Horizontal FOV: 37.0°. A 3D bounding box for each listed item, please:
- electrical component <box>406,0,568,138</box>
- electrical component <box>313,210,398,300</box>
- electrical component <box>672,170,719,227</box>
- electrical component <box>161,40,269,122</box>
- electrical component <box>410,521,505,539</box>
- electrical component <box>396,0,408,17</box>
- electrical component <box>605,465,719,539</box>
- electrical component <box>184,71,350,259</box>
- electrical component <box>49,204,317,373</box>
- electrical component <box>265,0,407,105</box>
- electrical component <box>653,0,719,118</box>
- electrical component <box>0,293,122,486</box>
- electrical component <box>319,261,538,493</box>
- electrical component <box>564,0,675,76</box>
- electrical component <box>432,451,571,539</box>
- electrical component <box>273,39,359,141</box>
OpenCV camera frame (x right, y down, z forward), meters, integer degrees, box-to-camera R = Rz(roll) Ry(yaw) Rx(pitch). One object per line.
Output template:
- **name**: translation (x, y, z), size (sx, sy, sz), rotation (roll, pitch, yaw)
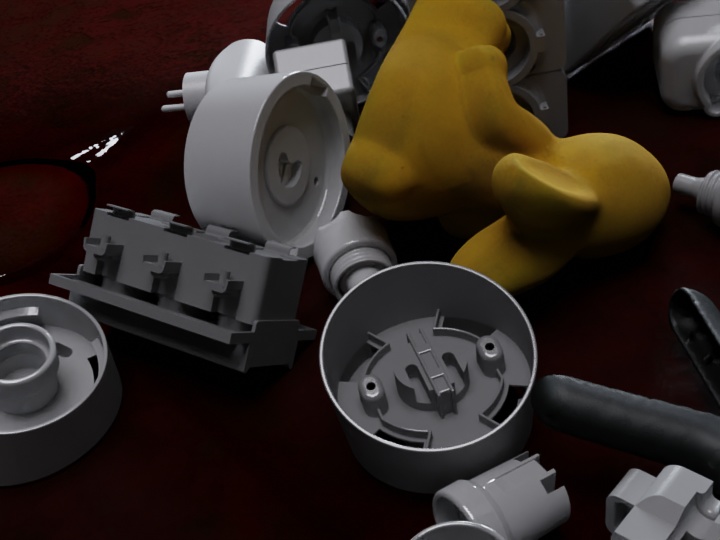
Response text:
- **electrical component**: translation (0.076, -0.148, 0.656), size (0.089, 0.150, 0.061), rotation (-9, 39, 3)
- **electrical component**: translation (0.000, 0.000, 0.585), size (0.043, 0.043, 0.062), rotation (-16, 41, -5)
- **electrical component**: translation (0.202, -0.040, 0.591), size (0.061, 0.035, 0.035), rotation (23, 51, 37)
- **electrical component**: translation (-0.098, -0.120, 0.749), size (0.079, 0.044, 0.077), rotation (-4, 40, 8)
- **electrical component**: translation (0.056, 0.131, 0.393), size (0.079, 0.077, 0.044), rotation (-7, 40, 4)
- **electrical component**: translation (0.029, -0.219, 0.749), size (0.047, 0.066, 0.076), rotation (-41, 87, 4)
- **electrical component**: translation (0.122, 0.117, 0.409), size (0.078, 0.058, 0.057), rotation (24, 49, 35)
- **electrical component**: translation (-0.058, -0.061, 0.626), size (0.060, 0.108, 0.108), rotation (6, 43, 29)
- **electrical component**: translation (-0.091, 0.007, 0.574), size (0.121, 0.063, 0.079), rotation (15, 6, 28)
- **electrical component**: translation (-0.017, -0.157, 0.732), size (0.099, 0.099, 0.064), rotation (-13, 34, -2)
- **electrical component**: translation (0.237, -0.135, 0.678), size (0.095, 0.053, 0.059), rotation (-3, 41, 10)
- **electrical component**: translation (-0.175, 0.062, 0.558), size (0.099, 0.064, 0.099), rotation (2, 47, -2)
- **electrical component**: translation (0.034, 0.051, 0.501), size (0.099, 0.064, 0.099), rotation (-7, 40, 6)
- **electrical component**: translation (0.174, -0.190, 0.713), size (0.109, 0.109, 0.056), rotation (-35, 87, -25)
- **electrical component**: translation (0.060, 0.102, 0.456), size (0.046, 0.040, 0.040), rotation (-23, 41, -23)
- **electrical component**: translation (-0.024, -0.096, 0.693), size (0.047, 0.065, 0.076), rotation (-10, 69, 2)
